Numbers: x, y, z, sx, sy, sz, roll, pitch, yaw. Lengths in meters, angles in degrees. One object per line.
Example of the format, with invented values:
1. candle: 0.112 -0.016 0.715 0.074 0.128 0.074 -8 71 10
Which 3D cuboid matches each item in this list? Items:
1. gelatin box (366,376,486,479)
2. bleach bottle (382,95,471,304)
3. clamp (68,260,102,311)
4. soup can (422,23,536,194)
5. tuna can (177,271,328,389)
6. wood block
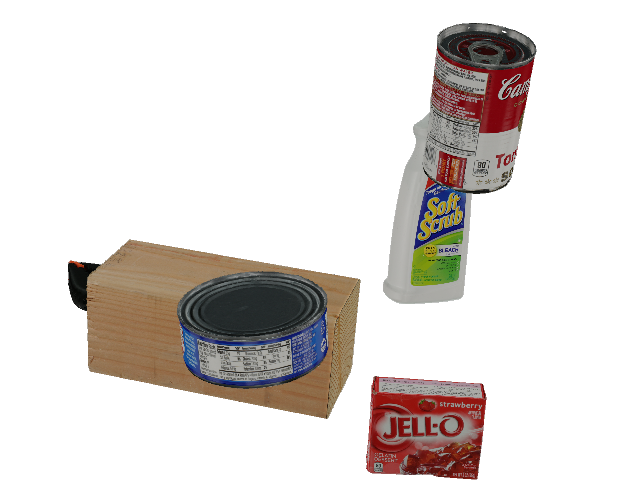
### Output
1. gelatin box: 0.082 0.148 0.840 0.089 0.073 0.030 3 21 2
2. bleach bottle: 0.134 -0.051 1.305 0.102 0.251 0.068 -3 17 -17
3. clamp: -0.198 0.064 1.110 0.210 0.036 0.164 15 20 29
4. soup can: 0.110 -0.092 0.753 0.068 0.102 0.068 3 34 -2
5. tuna can: -0.038 0.050 0.611 0.086 0.034 0.086 -3 23 1
6. wood block: -0.080 0.071 0.885 0.206 0.091 0.090 10 24 12
